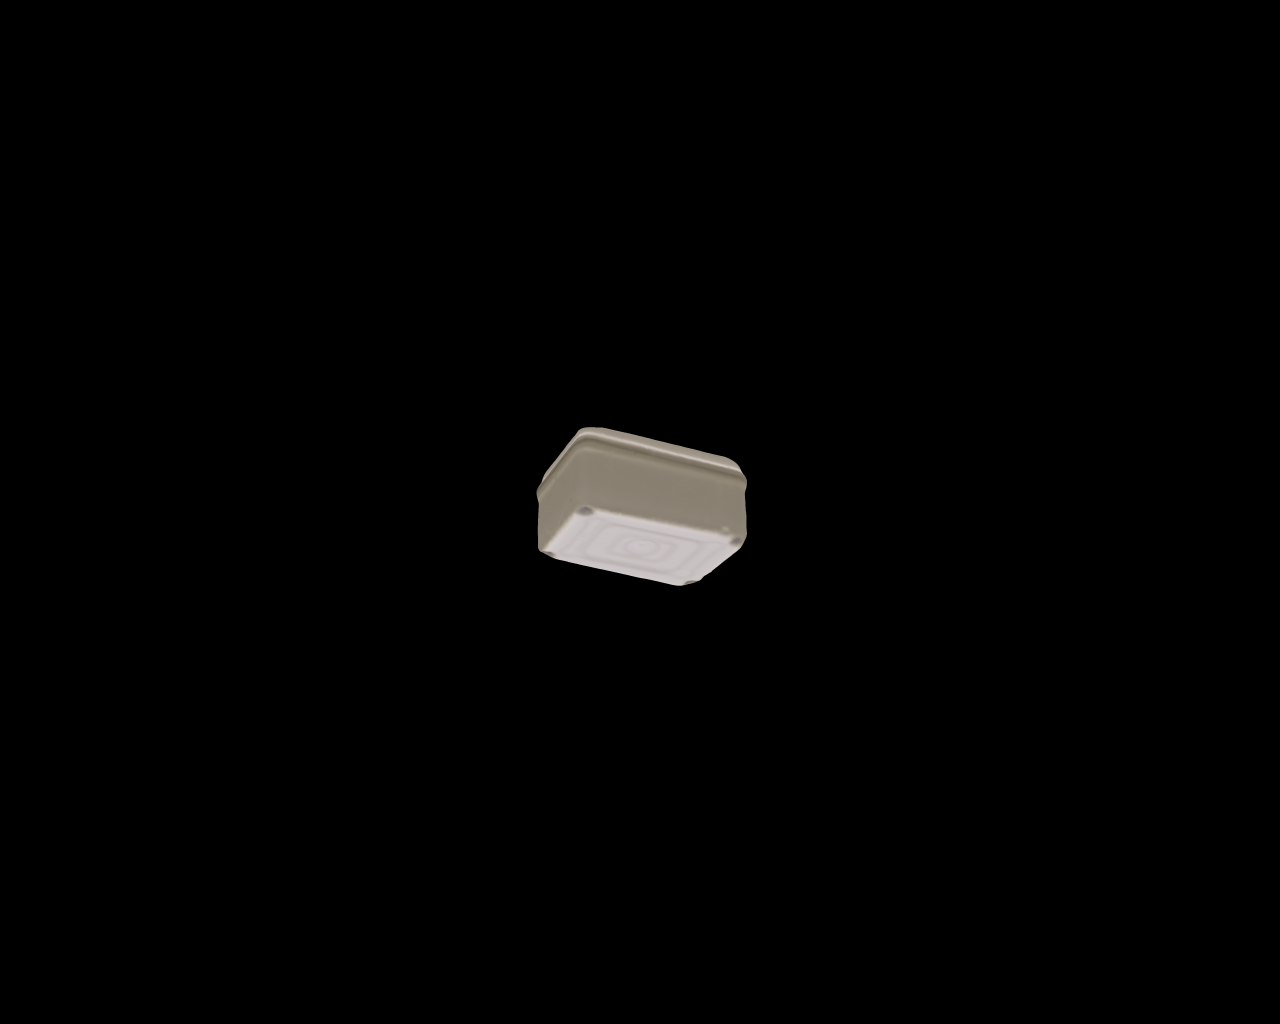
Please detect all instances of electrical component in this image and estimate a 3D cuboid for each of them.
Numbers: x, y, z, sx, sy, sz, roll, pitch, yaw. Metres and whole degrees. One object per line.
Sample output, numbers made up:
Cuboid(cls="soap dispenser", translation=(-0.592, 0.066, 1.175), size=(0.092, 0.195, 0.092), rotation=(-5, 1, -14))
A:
Cuboid(cls="electrical component", translation=(0.001, -0.003, 0.650), size=(0.113, 0.057, 0.078), rotation=(13, -32, -22))
